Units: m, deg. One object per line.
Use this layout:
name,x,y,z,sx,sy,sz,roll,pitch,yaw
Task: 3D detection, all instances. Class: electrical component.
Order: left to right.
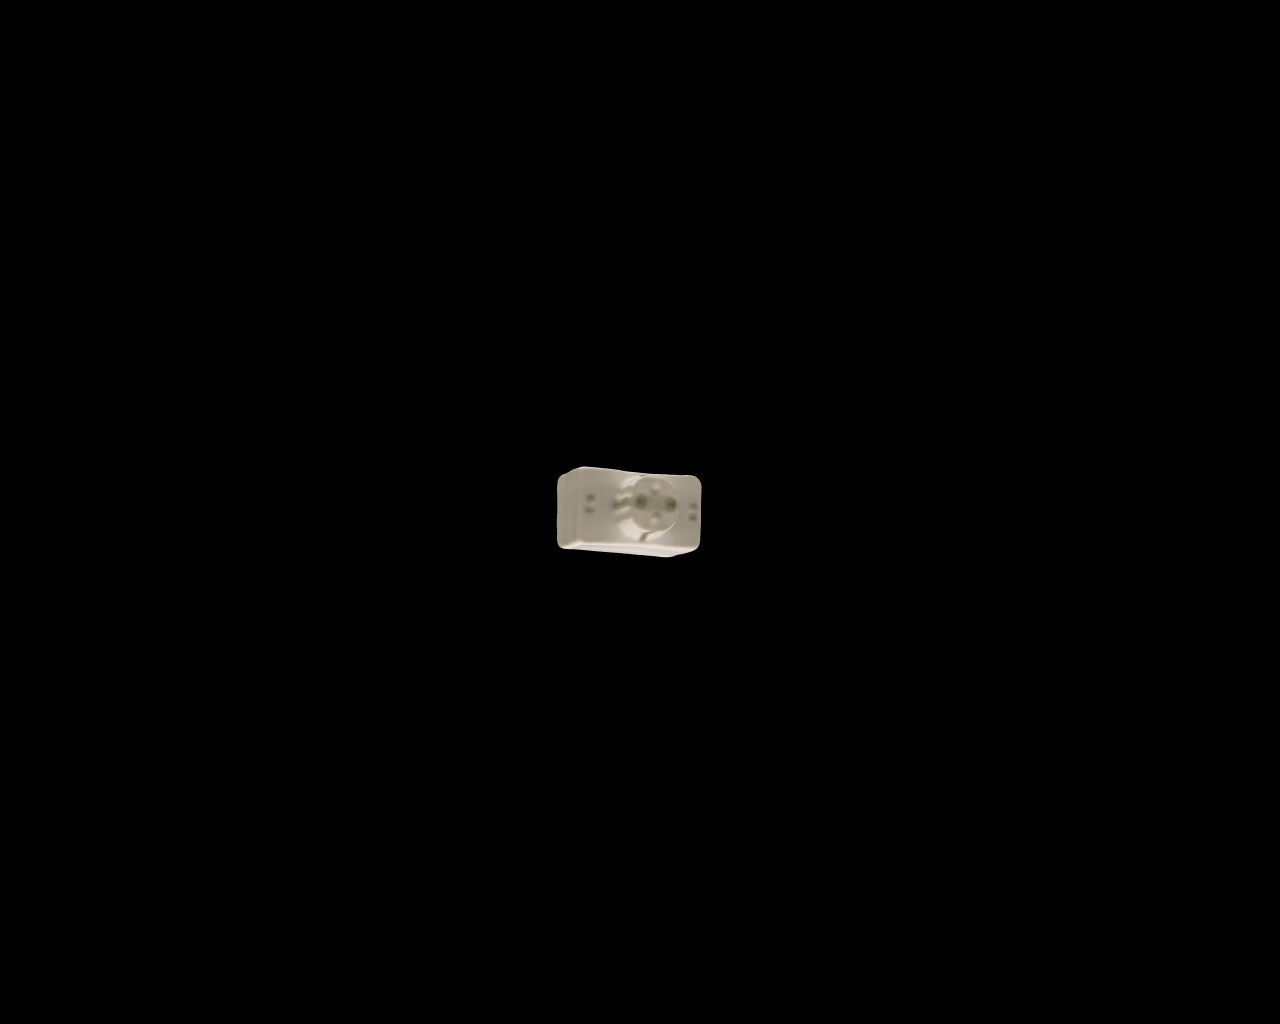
electrical component,0.001,-0.003,0.650,0.083,0.047,0.075,5,-11,-24
